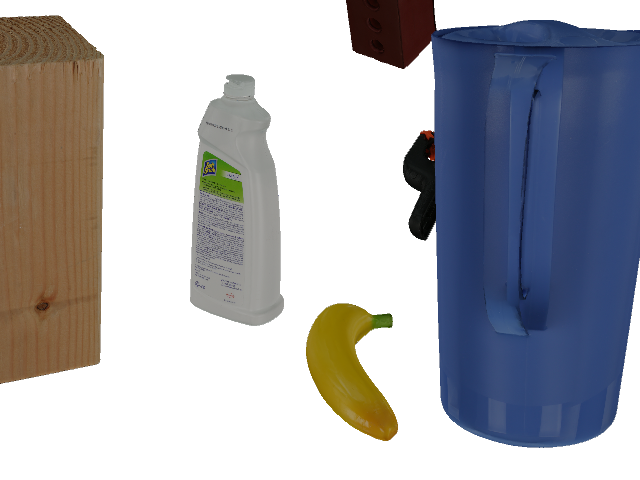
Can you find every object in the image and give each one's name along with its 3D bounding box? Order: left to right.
[{"bbox_3d":[-0.190,-0.024,0.655,0.090,0.206,0.090,-9,31,-29],"label":"wood block"},{"bbox_3d":[-0.082,-0.044,1.101,0.103,0.251,0.068,16,24,25],"label":"bleach bottle"},{"bbox_3d":[0.023,0.089,0.810,0.069,0.037,0.197,2,22,2],"label":"banana"},{"bbox_3d":[0.056,-0.185,0.845,0.053,0.051,0.078,24,-31,27],"label":"foam brick"},{"bbox_3d":[0.133,-0.058,0.992,0.120,0.039,0.171,-4,34,-1],"label":"clamp"},{"bbox_3d":[0.125,-0.004,0.623,0.149,0.243,0.145,-7,17,-23],"label":"pitcher"}]
